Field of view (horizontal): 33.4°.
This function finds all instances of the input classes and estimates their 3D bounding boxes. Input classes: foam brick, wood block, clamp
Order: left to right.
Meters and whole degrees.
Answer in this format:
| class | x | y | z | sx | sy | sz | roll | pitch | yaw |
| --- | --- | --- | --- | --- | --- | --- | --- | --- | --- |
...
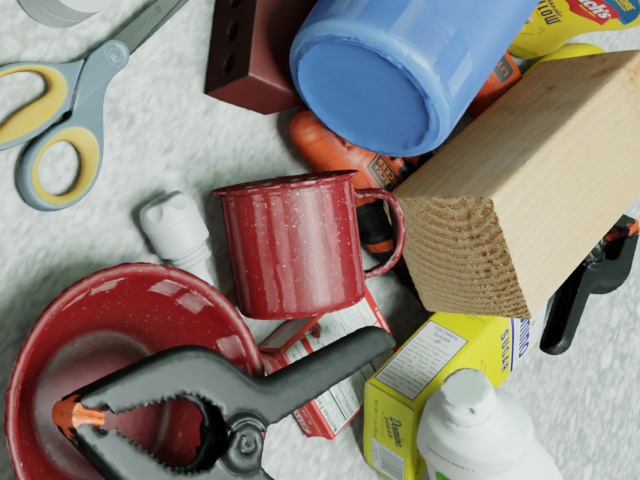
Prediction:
| class | x | y | z | sx | sy | sz | roll | pitch | yaw |
| --- | --- | --- | --- | --- | --- | --- | --- | --- | --- |
| clamp | -0.045 | 0.121 | 0.585 | 0.209 | 0.036 | 0.164 | 9 | 78 | -35 |
| foam brick | -0.036 | -0.127 | 0.685 | 0.051 | 0.053 | 0.078 | 14 | 75 | -37 |
| wood block | 0.148 | -0.043 | 0.731 | 0.205 | 0.090 | 0.091 | -41 | 118 | -36 |
| clamp | 0.211 | 0.023 | 0.868 | 0.171 | 0.039 | 0.120 | -10 | 88 | -39 |

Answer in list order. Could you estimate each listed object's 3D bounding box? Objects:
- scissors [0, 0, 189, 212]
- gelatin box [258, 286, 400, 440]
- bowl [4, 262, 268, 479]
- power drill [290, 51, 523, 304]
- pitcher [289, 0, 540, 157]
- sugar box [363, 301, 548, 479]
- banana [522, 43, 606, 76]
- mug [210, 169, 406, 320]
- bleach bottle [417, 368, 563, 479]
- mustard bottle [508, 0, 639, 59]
| class | x | y | z | sx | sy | sz | roll | pitch | yaw |
| --- | --- | --- | --- | --- | --- | --- | --- | --- | --- |
| scissors | -0.122 | -0.088 | 0.636 | 0.201 | 0.016 | 0.096 | -33 | 107 | -36 |
| gelatin box | 0.008 | 0.077 | 0.711 | 0.089 | 0.030 | 0.073 | -42 | 112 | -34 |
| bowl | -0.109 | 0.095 | 0.599 | 0.161 | 0.055 | 0.162 | 5 | 81 | -38 |
| power drill | 0.080 | -0.069 | 0.767 | 0.184 | 0.057 | 0.187 | 53 | 56 | -26 |
| pitcher | 0.073 | -0.178 | 0.677 | 0.242 | 0.149 | 0.145 | -58 | 156 | -29 |
| sugar box | 0.099 | 0.084 | 0.747 | 0.176 | 0.048 | 0.093 | -39 | 145 | -32 |
| banana | 0.190 | -0.116 | 0.872 | 0.197 | 0.037 | 0.069 | -34 | 105 | -36 |
| mug | -0.004 | 0.001 | 0.664 | 0.117 | 0.093 | 0.081 | -9 | 96 | -5 |
| bleach bottle | 0.123 | 0.169 | 0.687 | 0.068 | 0.103 | 0.251 | -53 | 142 | -28 |
| mustard bottle | 0.203 | -0.197 | 0.792 | 0.096 | 0.192 | 0.058 | 49 | 58 | -23 |
